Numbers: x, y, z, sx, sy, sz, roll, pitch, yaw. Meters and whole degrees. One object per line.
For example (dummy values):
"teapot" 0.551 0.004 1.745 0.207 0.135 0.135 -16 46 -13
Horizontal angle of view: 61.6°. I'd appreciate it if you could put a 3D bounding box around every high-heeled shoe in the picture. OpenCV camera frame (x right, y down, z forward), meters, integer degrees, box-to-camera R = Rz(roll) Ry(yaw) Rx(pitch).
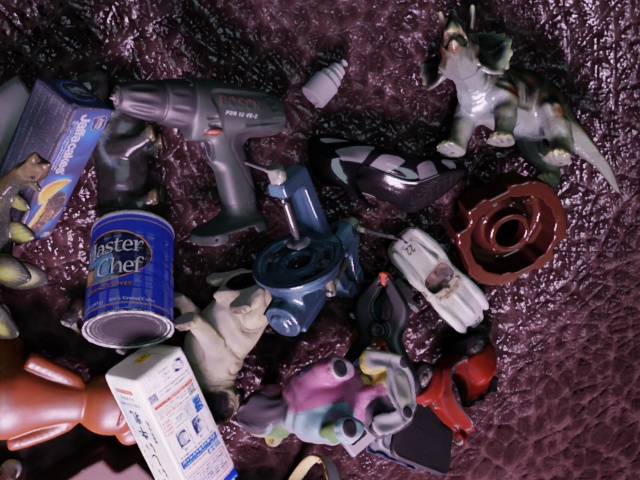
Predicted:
"high-heeled shoe" 0.102 -0.115 0.803 0.249 0.086 0.145 -17 61 -35

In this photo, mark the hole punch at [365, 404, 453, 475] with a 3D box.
"hole punch" 0.141 0.297 0.842 0.142 0.092 0.116 26 59 -14

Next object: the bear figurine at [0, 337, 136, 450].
"bear figurine" -0.326 0.197 0.696 0.196 0.132 0.120 7 96 -34

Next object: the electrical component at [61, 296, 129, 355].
"electrical component" -0.285 0.113 0.709 0.102 0.078 0.045 36 61 -21

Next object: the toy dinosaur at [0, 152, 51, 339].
"toy dinosaur" -0.448 0.065 0.599 0.471 0.105 0.198 -36 112 13

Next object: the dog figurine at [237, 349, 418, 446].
"dog figurine" -0.001 0.222 0.729 0.191 0.219 0.108 4 68 -39

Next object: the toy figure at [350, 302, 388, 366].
"toy figure" 0.072 0.167 0.815 0.064 0.058 0.154 1 91 -21

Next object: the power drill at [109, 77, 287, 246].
"power drill" -0.142 -0.101 0.687 0.232 0.086 0.207 -18 104 -41

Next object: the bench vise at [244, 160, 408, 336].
"bench vise" -0.010 -0.004 0.699 0.224 0.129 0.240 -43 131 -32

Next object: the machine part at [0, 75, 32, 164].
"machine part" -0.405 -0.118 0.644 0.243 0.079 0.079 -39 104 -7

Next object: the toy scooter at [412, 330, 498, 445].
"toy scooter" 0.215 0.227 0.822 0.184 0.075 0.135 -21 81 -33

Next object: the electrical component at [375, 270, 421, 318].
"electrical component" 0.112 0.092 0.834 0.063 0.021 0.094 -46 106 -5

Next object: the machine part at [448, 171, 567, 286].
"machine part" 0.284 -0.018 0.820 0.179 0.056 0.179 -4 120 -7

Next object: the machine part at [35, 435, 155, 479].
"machine part" -0.292 0.386 0.726 0.201 0.087 0.201 -33 105 -9

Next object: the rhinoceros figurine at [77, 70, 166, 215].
"rhinoceros figurine" -0.261 -0.120 0.690 0.112 0.073 0.190 -8 100 -3

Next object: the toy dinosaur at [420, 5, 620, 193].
"toy dinosaur" 0.300 -0.199 0.806 0.404 0.131 0.192 15 75 -28

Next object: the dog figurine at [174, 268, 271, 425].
"dog figurine" -0.118 0.150 0.751 0.172 0.121 0.190 -17 115 -10

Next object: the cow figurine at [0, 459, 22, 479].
"cow figurine" -0.456 0.358 0.673 0.068 0.098 0.167 38 85 -22

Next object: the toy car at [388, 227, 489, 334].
"toy car" 0.186 0.064 0.833 0.073 0.056 0.201 -47 105 -6

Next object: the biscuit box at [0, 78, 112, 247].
"biscuit box" -0.323 -0.089 0.631 0.063 0.059 0.202 40 112 9
